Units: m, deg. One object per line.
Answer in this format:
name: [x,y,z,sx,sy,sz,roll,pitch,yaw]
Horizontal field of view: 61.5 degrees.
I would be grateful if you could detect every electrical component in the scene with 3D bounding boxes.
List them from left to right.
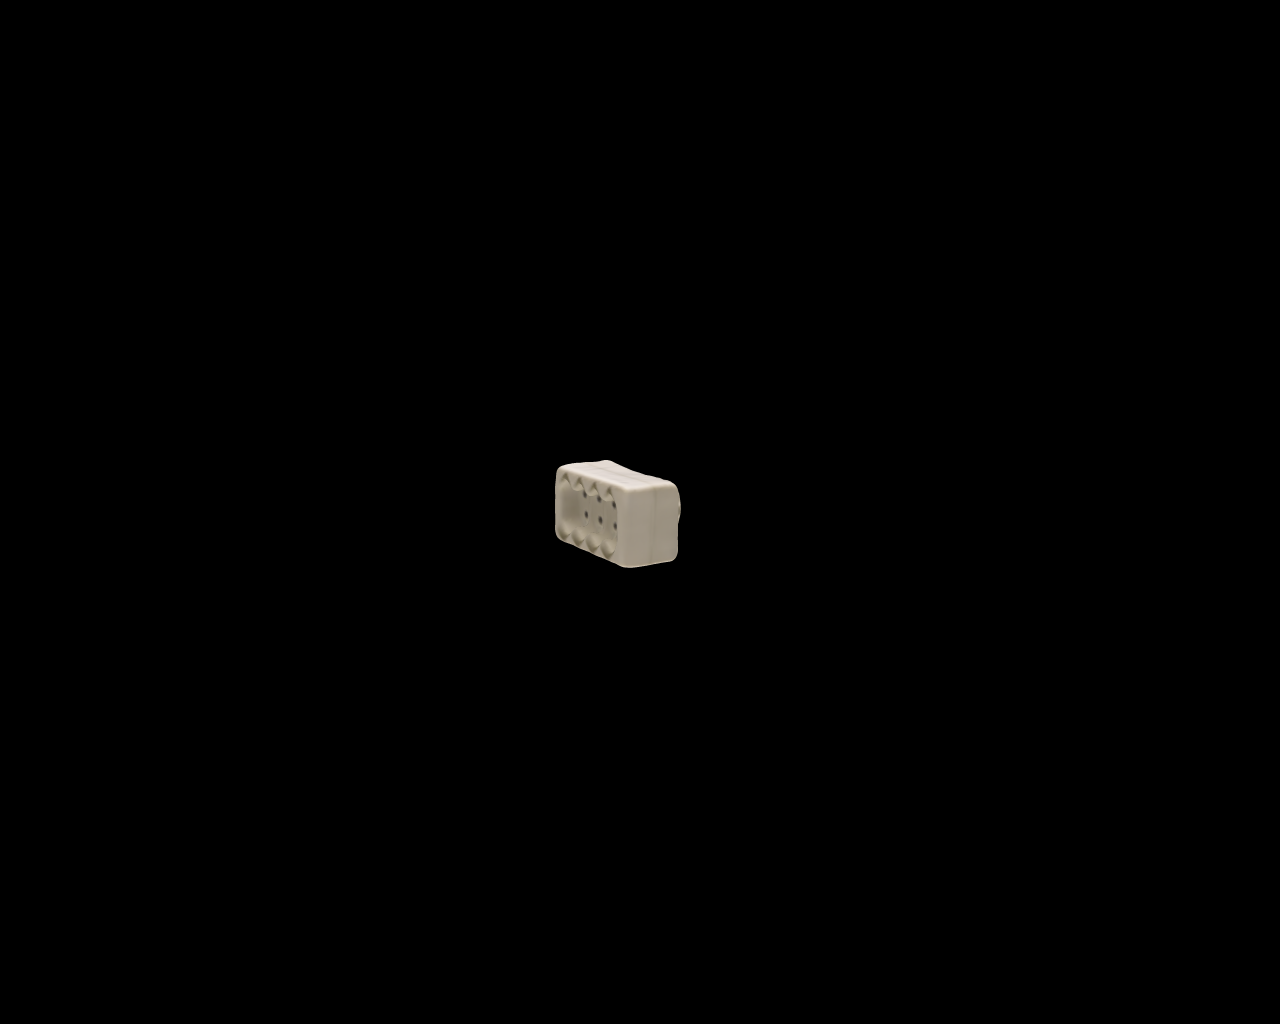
electrical component: [0.001,-0.003,0.650,0.076,0.047,0.083,-8,16,-31]
